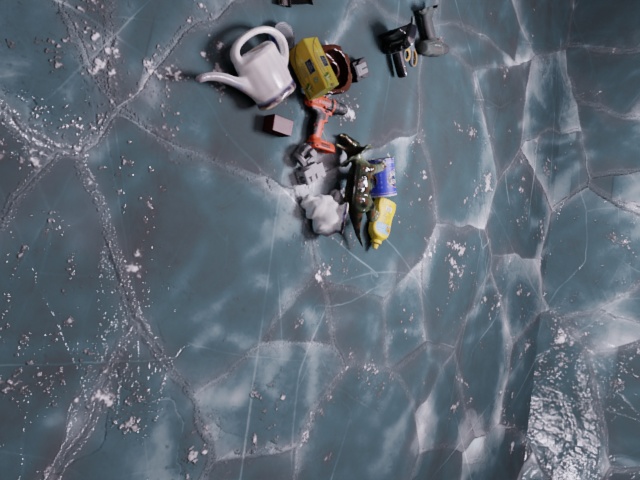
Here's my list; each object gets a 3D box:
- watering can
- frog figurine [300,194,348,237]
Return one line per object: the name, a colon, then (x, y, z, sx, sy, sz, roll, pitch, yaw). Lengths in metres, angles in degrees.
watering can: (-0.195, -0.475, 1.496, 0.354, 0.104, 0.220, -50, 123, -31)
frog figurine: (0.005, -0.087, 1.730, 0.159, 0.123, 0.138, 17, 89, -7)
